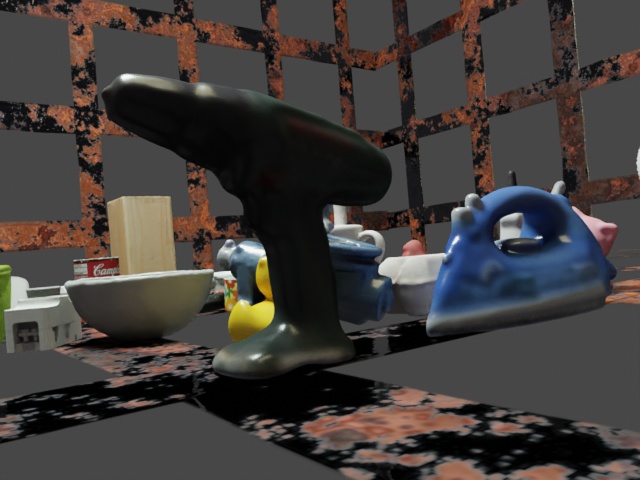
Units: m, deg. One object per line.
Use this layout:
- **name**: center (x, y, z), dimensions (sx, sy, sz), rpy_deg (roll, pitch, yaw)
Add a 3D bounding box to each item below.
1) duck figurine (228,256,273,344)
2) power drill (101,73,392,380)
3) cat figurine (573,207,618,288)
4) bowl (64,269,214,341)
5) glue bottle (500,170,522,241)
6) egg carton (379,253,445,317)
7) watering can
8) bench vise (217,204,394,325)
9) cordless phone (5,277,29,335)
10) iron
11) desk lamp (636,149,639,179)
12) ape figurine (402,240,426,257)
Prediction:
- **duck figurine**: center (-0.043, 0.055, 0.555), dimensions (0.077, 0.086, 0.105), rpy_deg (-6, -2, 43)
- **power drill**: center (-0.038, -0.010, 0.428), dimensions (0.230, 0.208, 0.075), rpy_deg (-4, -1, -38)
- **cat figurine**: center (0.364, 0.012, 0.800), dimensions (0.067, 0.118, 0.128), rpy_deg (-5, -1, 1)
- **bowl**: center (-0.205, 0.077, 0.669), dimensions (0.167, 0.075, 0.167), rpy_deg (-5, -1, 0)
- **glue bottle**: center (0.267, -0.009, 0.781), dimensions (0.037, 0.173, 0.078), rpy_deg (-5, -1, 31)
- **egg carton**: center (0.145, 0.052, 0.703), dimensions (0.151, 0.069, 0.107), rpy_deg (-4, -1, -27)
- **watering can**: center (0.006, 0.003, 0.818), dimensions (0.172, 0.194, 0.101), rpy_deg (-5, -1, 8)
- **bench vise**: center (-0.027, -0.011, 0.649), dimensions (0.207, 0.220, 0.121), rpy_deg (-5, -1, 5)
- **cordless phone**: center (-0.484, 0.047, 0.788), dimensions (0.148, 0.185, 0.094), rpy_deg (-4, -1, -23)
- **iron**: center (0.192, 0.009, 0.579), dimensions (0.259, 0.141, 0.118), rpy_deg (-4, -2, -39)
- **desk lamp**: center (0.507, -0.050, 0.694), dimensions (0.118, 0.213, 0.202), rpy_deg (-4, -1, -25)
- **ape figurine**: center (0.175, 0.046, 1.061), dimensions (0.076, 0.092, 0.078), rpy_deg (-5, -1, 16)
